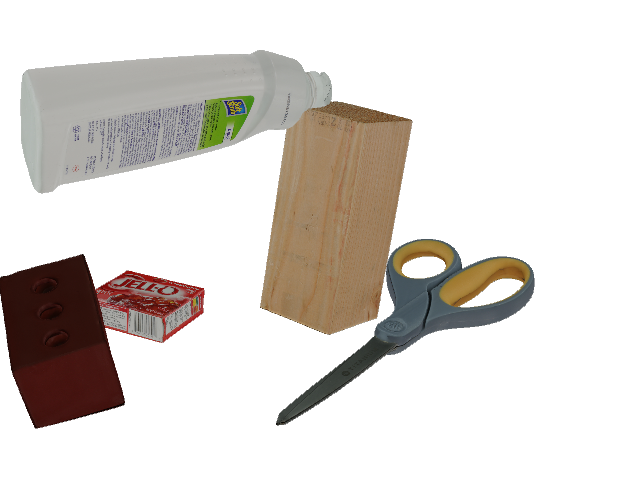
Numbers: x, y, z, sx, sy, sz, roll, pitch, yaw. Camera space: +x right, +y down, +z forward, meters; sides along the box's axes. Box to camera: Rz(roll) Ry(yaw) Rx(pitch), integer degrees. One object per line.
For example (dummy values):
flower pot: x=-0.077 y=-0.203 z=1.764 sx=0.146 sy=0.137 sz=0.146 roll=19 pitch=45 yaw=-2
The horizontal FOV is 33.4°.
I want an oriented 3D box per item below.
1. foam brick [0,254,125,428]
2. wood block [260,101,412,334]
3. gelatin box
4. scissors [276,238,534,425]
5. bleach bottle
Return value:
foam brick: x=-0.147 y=0.057 z=0.605 sx=0.053 sy=0.051 sz=0.078 roll=-16 pitch=43 yaw=-12
wood block: x=0.014 y=-0.026 z=1.047 sx=0.090 sy=0.206 sz=0.090 roll=19 pitch=18 yaw=31
gelatin box: x=-0.164 y=0.059 z=0.994 sx=0.089 sy=0.030 sz=0.073 roll=12 pitch=23 yaw=22
scissors: x=0.034 y=0.042 z=0.605 sx=0.201 sy=0.016 sz=0.096 roll=-20 pitch=34 yaw=-30
bleach bottle: x=-0.111 y=-0.104 z=0.869 sx=0.250 sy=0.068 sz=0.103 roll=-10 pitch=-32 yaw=-22
